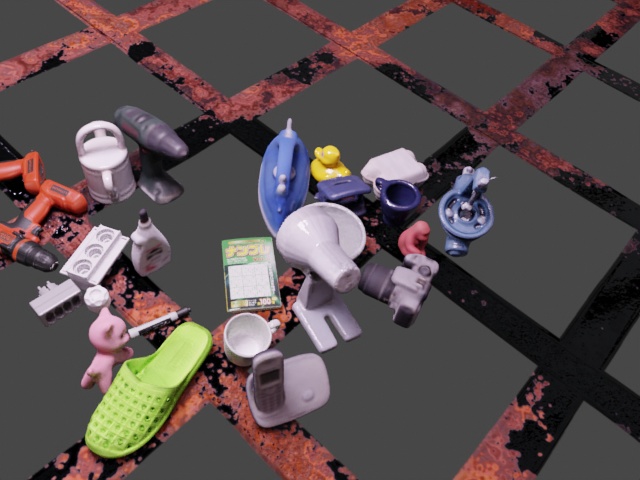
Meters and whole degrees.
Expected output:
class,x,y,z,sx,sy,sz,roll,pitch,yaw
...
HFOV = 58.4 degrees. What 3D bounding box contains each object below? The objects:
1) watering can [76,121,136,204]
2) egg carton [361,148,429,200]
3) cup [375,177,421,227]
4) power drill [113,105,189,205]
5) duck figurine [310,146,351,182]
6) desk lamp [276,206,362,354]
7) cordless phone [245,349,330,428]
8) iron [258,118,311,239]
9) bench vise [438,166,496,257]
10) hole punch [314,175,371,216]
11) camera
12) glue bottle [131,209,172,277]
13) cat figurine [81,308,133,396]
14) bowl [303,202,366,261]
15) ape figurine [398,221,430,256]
class,x,y,z,sx,sy,sz,roll,pitch,yaw
watering can,-0.464,-0.181,1.225,0.101,0.194,0.172,-32,62,-27
egg carton,0.178,-0.158,1.369,0.150,0.069,0.107,-23,59,-23
cup,0.164,-0.082,1.292,0.117,0.095,0.092,39,58,22
power drill,-0.350,-0.180,1.230,0.229,0.208,0.076,39,58,21
duck figurine,0.028,-0.182,1.358,0.104,0.086,0.078,29,55,15
desk lamp,0.007,0.069,1.080,0.118,0.213,0.202,-22,58,-22
cordless phone,-0.052,0.231,0.965,0.148,0.185,0.094,-18,57,-20
iron,-0.079,-0.143,1.279,0.118,0.141,0.258,5,52,-3
bench vise,0.314,-0.098,1.245,0.121,0.220,0.207,-1,53,-8
hole punch,0.050,-0.109,1.301,0.109,0.091,0.101,-14,55,-17
camera,0.156,0.081,1.161,0.136,0.101,0.143,23,53,11
glue bottle,-0.334,0.000,1.116,0.037,0.173,0.078,40,58,22
cat figurine,-0.375,0.189,0.999,0.067,0.118,0.128,12,52,2
bowl,0.011,0.004,1.219,0.167,0.075,0.167,4,52,-4
ape figurine,0.212,-0.004,1.240,0.076,0.092,0.078,39,58,22
